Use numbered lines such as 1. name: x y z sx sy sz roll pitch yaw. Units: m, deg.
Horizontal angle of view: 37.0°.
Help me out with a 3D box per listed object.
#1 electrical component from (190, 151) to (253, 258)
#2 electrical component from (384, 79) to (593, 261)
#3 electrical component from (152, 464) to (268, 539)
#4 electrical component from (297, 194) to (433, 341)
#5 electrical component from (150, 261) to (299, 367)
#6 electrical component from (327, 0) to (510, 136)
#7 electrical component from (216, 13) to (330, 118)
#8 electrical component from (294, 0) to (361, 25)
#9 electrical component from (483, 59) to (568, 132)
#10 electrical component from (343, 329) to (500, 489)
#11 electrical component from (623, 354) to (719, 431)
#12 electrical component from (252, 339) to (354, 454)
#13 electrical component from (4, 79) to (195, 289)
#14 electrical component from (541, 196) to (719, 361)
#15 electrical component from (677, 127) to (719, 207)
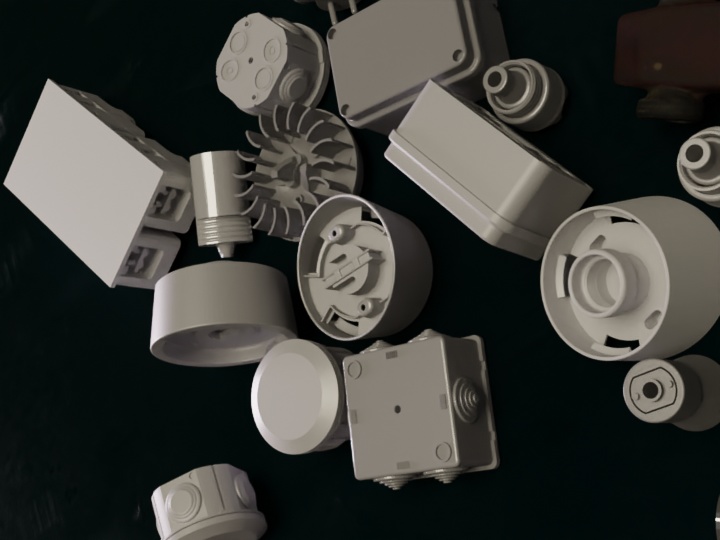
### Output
1. electrical component: -0.109 -0.050 0.849 0.043 0.043 0.081 -8 86 37
2. electrical component: 0.080 -0.063 0.683 0.113 0.078 0.057 44 107 34
3. electrical component: -0.113 0.183 0.799 0.080 0.080 0.051 -38 57 28
4. electrical component: 0.000 0.000 0.744 0.099 0.064 0.099 -4 82 35
5. electrical component: -0.101 0.028 0.796 0.108 0.108 0.060 -21 65 34
6. electrical component: 0.039 -0.148 0.740 0.113 0.057 0.078 -20 72 34
7. electrical component: -0.067 -0.154 0.827 0.080 0.051 0.080 -6 80 37
8. electrical component: -0.019 -0.220 0.803 0.077 0.044 0.079 -24 70 33
9. electrical component: 0.101 -0.113 0.684 0.043 0.062 0.043 -6 80 37
10. electrical component: 0.038 0.092 0.713 0.100 0.048 0.099 -16 74 35
11. electrical component: 0.175 0.068 0.599 0.044 0.065 0.044 -6 80 37
12. electrical component: -0.034 0.090 0.768 0.080 0.051 0.080 -6 80 37
13. electrical component: -0.219 -0.074 0.929 0.186 0.060 0.105 37 106 35
14. electrical component: 0.159 0.006 0.637 0.099 0.064 0.099 4 96 48
15. electrical component: 0.198 -0.059 0.601 0.043 0.062 0.043 -6 80 37
